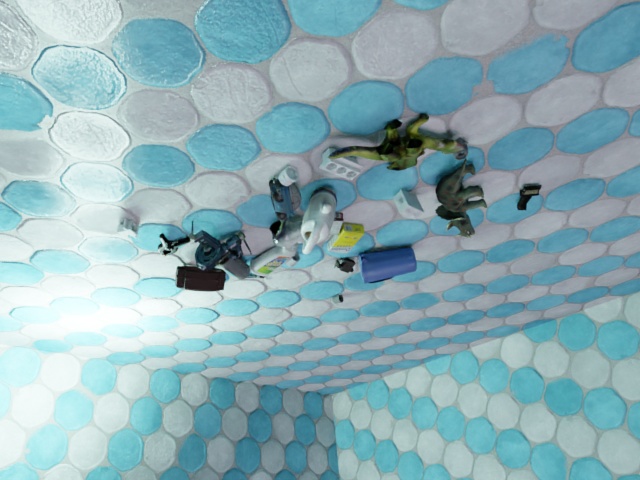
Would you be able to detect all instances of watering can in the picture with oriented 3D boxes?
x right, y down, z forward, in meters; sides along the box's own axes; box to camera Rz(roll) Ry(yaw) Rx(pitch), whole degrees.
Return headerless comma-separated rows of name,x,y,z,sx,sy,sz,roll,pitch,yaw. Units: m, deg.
watering can,0.005,-0.089,1.775,0.104,0.230,0.340,20,145,-6

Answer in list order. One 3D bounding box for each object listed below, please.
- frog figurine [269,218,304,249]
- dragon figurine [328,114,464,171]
frog figurine,-0.100,-0.018,1.980,0.158,0.125,0.135,27,118,-25
dragon figurine,0.246,-0.270,1.633,0.409,0.124,0.239,-11,157,11
